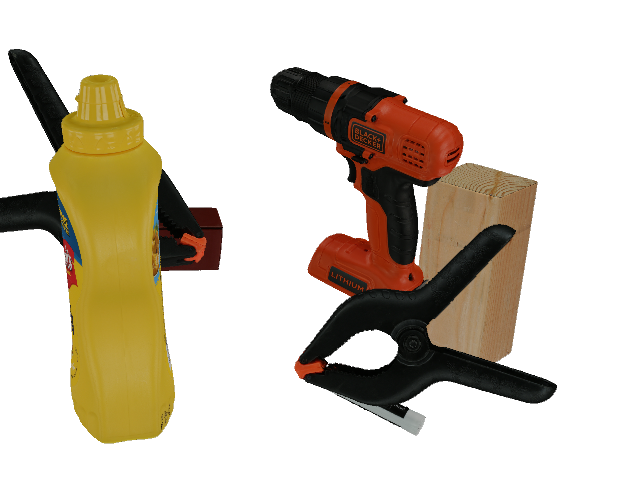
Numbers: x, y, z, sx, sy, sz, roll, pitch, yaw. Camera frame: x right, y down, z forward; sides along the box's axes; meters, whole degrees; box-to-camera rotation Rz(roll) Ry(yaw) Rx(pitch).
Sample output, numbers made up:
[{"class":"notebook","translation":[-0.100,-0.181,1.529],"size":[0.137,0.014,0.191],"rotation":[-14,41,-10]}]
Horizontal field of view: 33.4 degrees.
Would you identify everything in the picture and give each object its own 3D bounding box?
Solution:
[{"class":"marker","translation":[0.035,0.138,0.948],"size":[0.121,0.020,0.020],"rotation":[25,7,16]},{"class":"foam brick","translation":[-0.146,-0.002,1.133],"size":[0.078,0.051,0.053],"rotation":[0,25,-11]},{"class":"clamp","translation":[0.071,0.074,0.714],"size":[0.171,0.120,0.039],"rotation":[-24,-6,10]},{"class":"clamp","translation":[-0.179,-0.046,0.792],"size":[0.210,0.164,0.036],"rotation":[19,-19,-3]},{"class":"wood block","translation":[0.167,0.030,1.176],"size":[0.090,0.206,0.090],"rotation":[19,25,33]},{"class":"power drill","translation":[0.030,-0.044,0.907],"size":[0.185,0.188,0.057],"rotation":[27,43,32]},{"class":"mustard bottle","translation":[-0.111,0.006,0.573],"size":[0.058,0.192,0.096],"rotation":[-4,26,-12]}]
